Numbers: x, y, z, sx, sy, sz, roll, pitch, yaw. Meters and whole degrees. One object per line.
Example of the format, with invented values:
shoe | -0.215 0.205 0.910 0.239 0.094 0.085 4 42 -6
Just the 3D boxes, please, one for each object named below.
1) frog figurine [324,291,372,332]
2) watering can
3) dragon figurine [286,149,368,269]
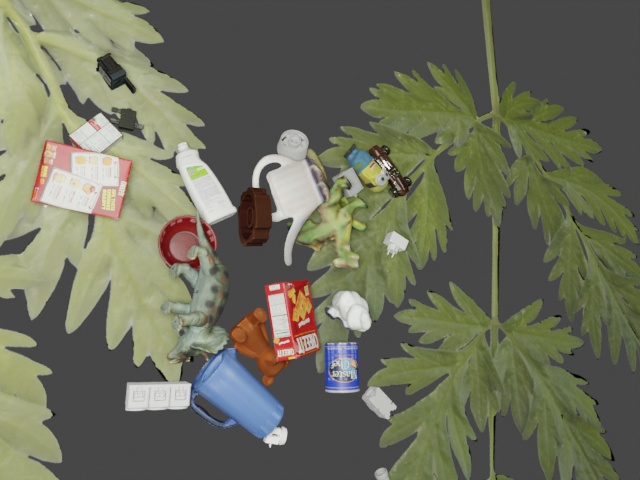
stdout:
frog figurine | 0.107 0.213 1.561 0.124 0.158 0.137 -38 96 -27
watering can | -0.073 -0.114 1.567 0.224 0.103 0.351 -21 77 -1
dragon figurine | 0.005 -0.082 1.627 0.245 0.120 0.413 -35 77 -20
